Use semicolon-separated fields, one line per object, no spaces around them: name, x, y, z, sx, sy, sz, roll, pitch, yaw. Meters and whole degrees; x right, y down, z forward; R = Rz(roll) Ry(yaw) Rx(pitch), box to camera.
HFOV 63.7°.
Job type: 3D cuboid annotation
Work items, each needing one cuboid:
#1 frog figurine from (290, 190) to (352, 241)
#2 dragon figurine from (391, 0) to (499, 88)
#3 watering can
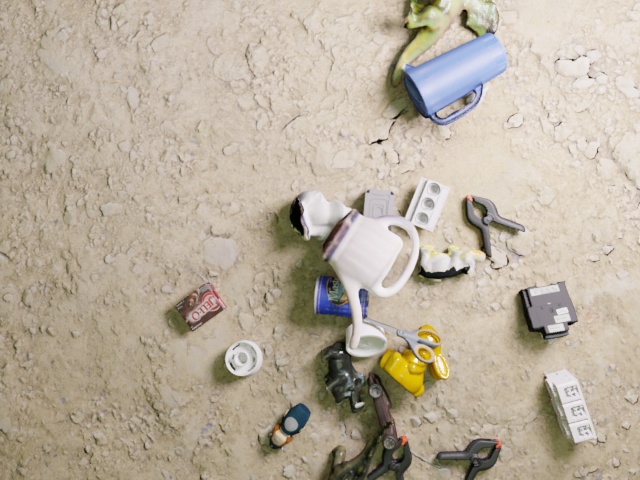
frog figurine;0.004;-0.069;1.373;0.160;0.121;0.138;-14;80;-29
dragon figurine;0.343;-0.573;1.322;0.243;0.124;0.405;14;107;-1
watering can;0.099;0.072;1.274;0.225;0.103;0.351;33;77;6
